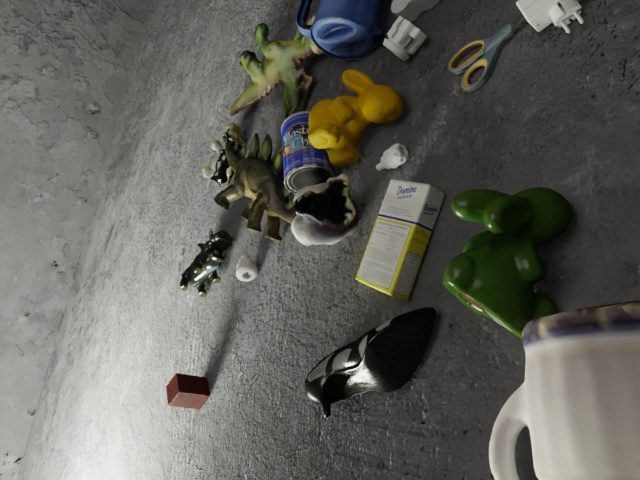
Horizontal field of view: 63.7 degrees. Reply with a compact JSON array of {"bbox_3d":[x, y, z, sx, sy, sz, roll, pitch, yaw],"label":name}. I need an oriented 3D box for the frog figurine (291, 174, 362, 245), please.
[{"bbox_3d":[0.003,-0.048,0.948,0.139,0.122,0.158,-52,4,-15],"label":"frog figurine"}]

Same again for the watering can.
[{"bbox_3d":[0.296,0.160,0.443,0.344,0.103,0.228,-23,55,47],"label":"watering can"}]

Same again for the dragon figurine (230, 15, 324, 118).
[{"bbox_3d":[-0.105,-0.387,1.268,0.402,0.122,0.248,-51,47,38],"label":"dragon figurine"}]
